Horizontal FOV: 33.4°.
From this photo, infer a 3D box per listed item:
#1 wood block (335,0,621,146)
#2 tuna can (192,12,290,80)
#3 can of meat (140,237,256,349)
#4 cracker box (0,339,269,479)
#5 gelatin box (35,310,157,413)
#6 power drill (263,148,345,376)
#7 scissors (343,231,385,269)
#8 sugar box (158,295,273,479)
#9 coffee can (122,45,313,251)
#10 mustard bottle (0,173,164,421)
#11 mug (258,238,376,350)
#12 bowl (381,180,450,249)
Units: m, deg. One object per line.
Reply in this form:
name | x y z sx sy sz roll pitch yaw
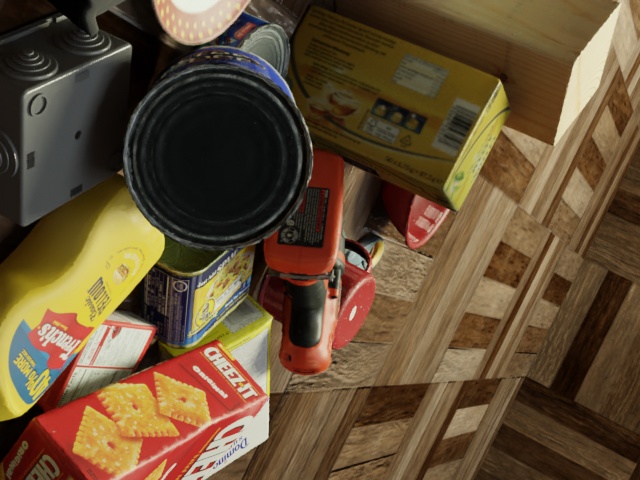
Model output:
wood block | 0.121 -0.170 0.865 0.090 0.206 0.091 -49 155 -33
tuna can | -0.059 -0.116 0.748 0.086 0.034 0.086 -49 155 -33
can of meat | -0.091 0.021 0.805 0.101 0.057 0.084 -43 153 -43
cracker box | -0.150 0.170 0.758 0.164 0.072 0.213 -51 164 24
gelatin box | -0.161 0.085 0.751 0.073 0.030 0.089 -63 158 2
power drill | -0.006 0.001 0.890 0.187 0.057 0.184 83 11 -64
scissors | 0.040 0.002 1.147 0.096 0.016 0.202 -54 157 -28
sugar box | -0.090 0.134 0.933 0.093 0.048 0.176 -28 146 -29
coffee can | -0.060 -0.060 0.636 0.140 0.102 0.103 -108 -140 -75
mustard bottle | -0.173 0.048 0.641 0.191 0.058 0.096 -53 162 -25
mug | 0.006 0.045 1.025 0.117 0.082 0.093 -49 155 -32
bowl | 0.113 -0.073 1.173 0.162 0.055 0.162 -49 155 -33
